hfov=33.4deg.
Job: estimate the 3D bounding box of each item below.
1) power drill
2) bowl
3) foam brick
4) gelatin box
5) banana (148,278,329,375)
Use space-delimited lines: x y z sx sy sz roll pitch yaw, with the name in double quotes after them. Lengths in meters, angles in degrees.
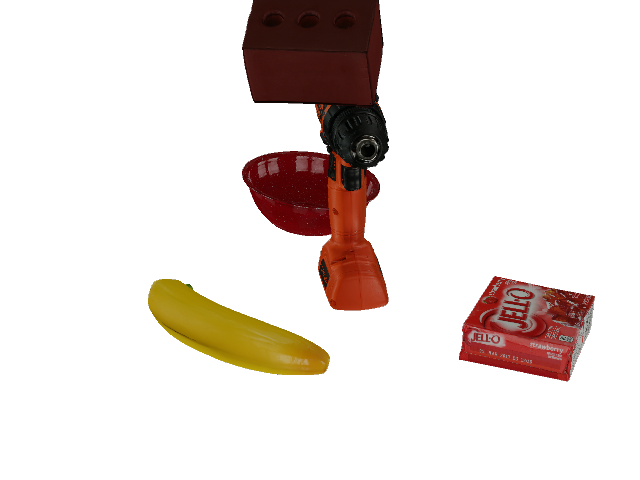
0.029 -0.038 0.918 0.057 0.188 0.184 -2 22 -4 "power drill"
-0.014 -0.049 1.245 0.162 0.055 0.162 6 27 -3 "bowl"
-0.003 -0.118 0.651 0.078 0.053 0.051 3 -31 11 "foam brick"
0.141 0.058 0.722 0.073 0.030 0.089 11 23 20 "gelatin box"
-0.077 0.060 0.800 0.069 0.037 0.198 -11 22 -36 "banana"
